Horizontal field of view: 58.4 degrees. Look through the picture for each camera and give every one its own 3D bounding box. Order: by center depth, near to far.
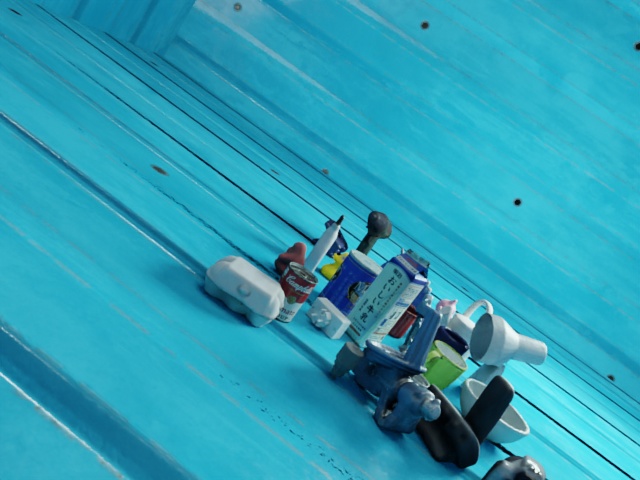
[{"bbox_3d":[0.363,0.435,1.002,0.143,0.100,0.137,39,13,17],"label":"camera"}]

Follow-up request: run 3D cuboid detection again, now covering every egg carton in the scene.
[{"bbox_3d":[-0.136,0.091,1.046,0.150,0.069,0.107,35,13,-1],"label":"egg carton"}]

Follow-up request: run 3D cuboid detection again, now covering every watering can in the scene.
[{"bbox_3d":[0.397,0.244,1.572,0.173,0.194,0.100,25,16,-39],"label":"watering can"}]

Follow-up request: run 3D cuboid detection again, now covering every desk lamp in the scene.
[{"bbox_3d":[0.437,0.306,1.402,0.203,0.213,0.118,33,13,-11],"label":"desk lamp"}]

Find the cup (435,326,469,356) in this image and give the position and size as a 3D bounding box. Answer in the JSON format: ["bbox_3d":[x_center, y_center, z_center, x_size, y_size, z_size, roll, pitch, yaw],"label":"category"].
[{"bbox_3d":[0.325,0.283,1.469,0.118,0.095,0.091,21,19,-48],"label":"cup"}]

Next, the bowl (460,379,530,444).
[{"bbox_3d":[0.365,0.385,1.246,0.167,0.074,0.167,33,13,-8],"label":"bowl"}]

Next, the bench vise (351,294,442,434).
[{"bbox_3d":[0.169,0.219,1.019,0.122,0.219,0.206,18,21,-52],"label":"bench vise"}]

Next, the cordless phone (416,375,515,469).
[{"bbox_3d":[0.263,0.301,1.038,0.094,0.185,0.147,24,16,-40],"label":"cordless phone"}]

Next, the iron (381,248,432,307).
[{"bbox_3d":[0.271,0.140,1.748,0.119,0.141,0.257,25,16,-39],"label":"iron"}]

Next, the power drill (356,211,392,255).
[{"bbox_3d":[0.147,0.003,1.775,0.075,0.208,0.230,39,13,16],"label":"power drill"}]

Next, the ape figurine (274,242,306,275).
[{"bbox_3d":[-0.063,0.044,1.352,0.078,0.092,0.076,25,16,-37],"label":"ape figurine"}]

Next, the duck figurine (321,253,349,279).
[{"bbox_3d":[0.066,0.078,1.574,0.105,0.086,0.077,32,13,-14],"label":"duck figurine"}]

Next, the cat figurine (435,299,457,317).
[{"bbox_3d":[0.372,0.223,1.758,0.067,0.117,0.128,41,14,27],"label":"cat figurine"}]

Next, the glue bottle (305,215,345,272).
[{"bbox_3d":[0.014,0.005,1.506,0.037,0.173,0.078,34,13,-2],"label":"glue bottle"}]

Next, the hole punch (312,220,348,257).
[{"bbox_3d":[0.045,-0.003,1.805,0.101,0.091,0.109,38,13,12],"label":"hole punch"}]
